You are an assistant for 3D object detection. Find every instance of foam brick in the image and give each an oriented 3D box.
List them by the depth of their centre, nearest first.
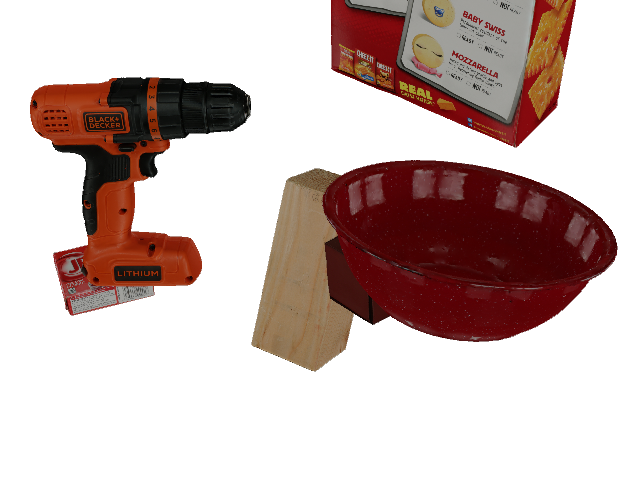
[{"bbox_3d":[0.050,0.018,0.805,0.078,0.051,0.053,-25,36,-31],"label":"foam brick"}]

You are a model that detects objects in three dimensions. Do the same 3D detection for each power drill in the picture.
[{"bbox_3d":[-0.148,-0.052,0.927,0.184,0.188,0.057,0,28,4],"label":"power drill"}]

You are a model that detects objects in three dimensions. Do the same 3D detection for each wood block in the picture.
[{"bbox_3d":[-0.004,0.032,1.237,0.090,0.206,0.090,20,20,20],"label":"wood block"}]

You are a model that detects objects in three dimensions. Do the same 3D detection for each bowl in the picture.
[{"bbox_3d":[0.078,0.010,0.594,0.162,0.055,0.162,6,25,-3],"label":"bowl"}]

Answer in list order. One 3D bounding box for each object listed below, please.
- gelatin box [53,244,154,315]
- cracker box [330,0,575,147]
[{"bbox_3d":[-0.221,0.033,1.084,0.089,0.030,0.073,-14,42,-15],"label":"gelatin box"},{"bbox_3d":[0.090,-0.190,0.723,0.164,0.214,0.072,28,50,26],"label":"cracker box"}]
